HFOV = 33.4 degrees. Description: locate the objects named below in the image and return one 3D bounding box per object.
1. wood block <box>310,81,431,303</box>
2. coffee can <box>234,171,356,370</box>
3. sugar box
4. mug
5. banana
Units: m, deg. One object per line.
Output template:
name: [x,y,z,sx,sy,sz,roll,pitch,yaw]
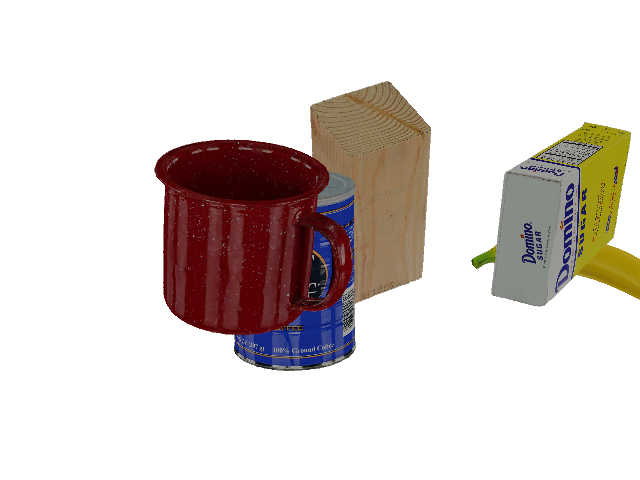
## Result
wood block: [0.051,-0.046,1.094,0.090,0.206,0.091,-20,48,-17]
coffee can: [-0.022,0.021,0.868,0.103,0.140,0.103,-1,17,0]
sugar box: [0.180,-0.023,0.785,0.048,0.093,0.176,13,23,25]
mug: [-0.034,0.002,0.579,0.117,0.081,0.093,18,28,26]
banana: [0.253,0.026,1.045,0.198,0.037,0.069,10,47,26]
